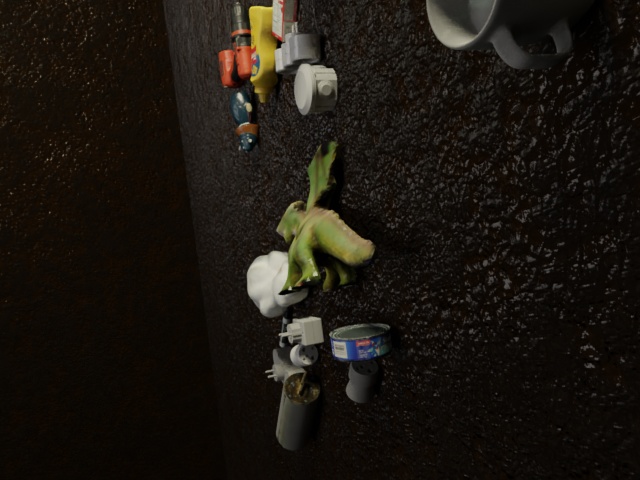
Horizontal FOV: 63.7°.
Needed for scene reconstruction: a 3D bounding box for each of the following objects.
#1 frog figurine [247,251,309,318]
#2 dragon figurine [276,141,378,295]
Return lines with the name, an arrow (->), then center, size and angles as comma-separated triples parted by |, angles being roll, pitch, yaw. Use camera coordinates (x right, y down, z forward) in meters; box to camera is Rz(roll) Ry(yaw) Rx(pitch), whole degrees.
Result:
frog figurine -> -0.088, 0.095, 1.055 | 0.160, 0.122, 0.137 | -141, 67, -77
dragon figurine -> 0.002, -0.041, 0.810 | 0.405, 0.122, 0.246 | 144, 126, -65
